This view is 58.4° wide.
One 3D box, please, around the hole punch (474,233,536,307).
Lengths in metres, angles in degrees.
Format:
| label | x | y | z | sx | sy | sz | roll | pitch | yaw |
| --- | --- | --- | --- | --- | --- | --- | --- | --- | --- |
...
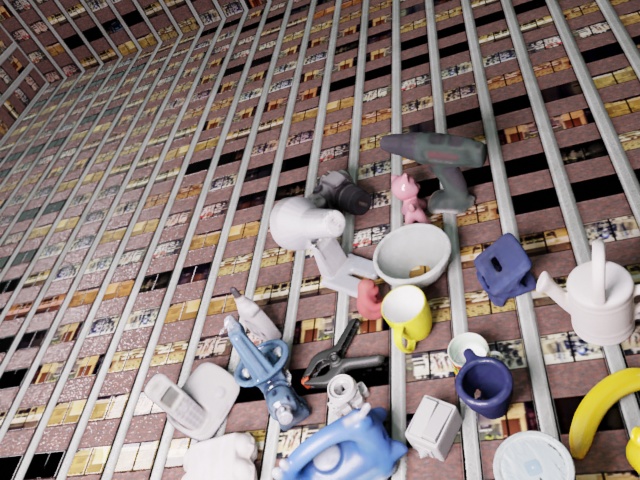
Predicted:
| label | x | y | z | sx | sy | sz | roll | pitch | yaw |
| --- | --- | --- | --- | --- | --- | --- | --- | --- | --- |
| hole punch | 0.352 | 0.056 | 1.105 | 0.101 | 0.091 | 0.108 | -24 | 41 | 7 |

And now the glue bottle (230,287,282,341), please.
| label | x | y | z | sx | sy | sz | roll | pitch | yaw |
| --- | --- | --- | --- | --- | --- | --- | --- | --- | --- |
| glue bottle | -0.147 | 0.156 | 1.225 | 0.077 | 0.174 | 0.037 | 16 | 58 | 40 |

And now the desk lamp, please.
| label | x | y | z | sx | sy | sz | roll | pitch | yaw |
| --- | --- | --- | --- | --- | --- | --- | --- | --- | --- |
| desk lamp | 0.012 | 0.004 | 1.257 | 0.202 | 0.214 | 0.118 | 16 | 58 | 40 |

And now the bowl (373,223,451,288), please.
| label | x | y | z | sx | sy | sz | roll | pitch | yaw |
| --- | --- | --- | --- | --- | --- | --- | --- | --- | --- |
| bowl | 0.201 | 0.047 | 1.213 | 0.167 | 0.075 | 0.167 | -16 | 42 | 15 |

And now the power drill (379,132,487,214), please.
| label | x | y | z | sx | sy | sz | roll | pitch | yaw |
| --- | --- | --- | --- | --- | --- | --- | --- | --- | --- |
| power drill | 0.263 | -0.155 | 1.281 | 0.228 | 0.209 | 0.076 | 1 | 49 | 30 |

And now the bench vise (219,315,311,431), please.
| label | x | y | z | sx | sy | sz | roll | pitch | yaw |
| --- | --- | --- | --- | --- | --- | --- | --- | --- | --- |
| bench vise | -0.097 | 0.239 | 1.075 | 0.122 | 0.220 | 0.206 | -44 | 43 | -16 |

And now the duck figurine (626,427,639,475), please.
| label | x | y | z | sx | sy | sz | roll | pitch | yaw |
| --- | --- | --- | --- | --- | --- | --- | --- | --- | --- |
| duck figurine | 0.480 | 0.294 | 0.793 | 0.104 | 0.086 | 0.078 | 19 | 60 | 41 |

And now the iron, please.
| label | x | y | z | sx | sy | sz | roll | pitch | yaw |
| --- | --- | --- | --- | --- | --- | --- | --- | --- | --- |
| iron | 0.006 | 0.364 | 0.949 | 0.258 | 0.142 | 0.118 | -31 | 41 | -3 |

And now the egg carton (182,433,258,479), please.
| label | x | y | z | sx | sy | sz | roll | pitch | yaw |
| --- | --- | --- | --- | --- | --- | --- | --- | --- | --- |
| egg carton | -0.185 | 0.421 | 1.057 | 0.150 | 0.070 | 0.107 | -19 | 42 | 12 |

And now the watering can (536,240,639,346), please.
| label | x | y | z | sx | sy | sz | roll | pitch | yaw |
| --- | --- | --- | --- | --- | --- | --- | --- | --- | --- |
| watering can | 0.451 | 0.083 | 0.941 | 0.172 | 0.195 | 0.101 | -17 | 42 | 14 |

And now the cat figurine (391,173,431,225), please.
| label | x | y | z | sx | sy | sz | roll | pitch | yaw |
| --- | --- | --- | --- | --- | --- | --- | --- | --- | --- |
| cat figurine | 0.205 | -0.100 | 1.327 | 0.067 | 0.118 | 0.127 | -19 | 42 | 12 |

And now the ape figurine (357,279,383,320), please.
| label | x | y | z | sx | sy | sz | roll | pitch | yaw |
| --- | --- | --- | --- | --- | --- | --- | --- | --- | --- |
| ape figurine | 0.106 | 0.117 | 1.183 | 0.076 | 0.092 | 0.077 | -21 | 41 | 10 |

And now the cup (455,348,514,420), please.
| label | x | y | z | sx | sy | sz | roll | pitch | yaw |
| --- | --- | --- | --- | --- | --- | --- | --- | --- | --- |
| cup | 0.274 | 0.246 | 0.953 | 0.091 | 0.095 | 0.117 | -26 | 41 | 4 |

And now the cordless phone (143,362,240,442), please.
| label | x | y | z | sx | sy | sz | roll | pitch | yaw |
| --- | --- | --- | --- | --- | --- | --- | --- | --- | --- |
| cordless phone | -0.254 | 0.297 | 1.133 | 0.093 | 0.186 | 0.148 | 7 | 52 | 35 |

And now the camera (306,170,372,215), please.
| label | x | y | z | sx | sy | sz | roll | pitch | yaw |
| --- | --- | --- | --- | --- | --- | --- | --- | --- | --- |
| camera | 0.050 | -0.107 | 1.436 | 0.143 | 0.101 | 0.136 | -43 | 42 | -16 |
